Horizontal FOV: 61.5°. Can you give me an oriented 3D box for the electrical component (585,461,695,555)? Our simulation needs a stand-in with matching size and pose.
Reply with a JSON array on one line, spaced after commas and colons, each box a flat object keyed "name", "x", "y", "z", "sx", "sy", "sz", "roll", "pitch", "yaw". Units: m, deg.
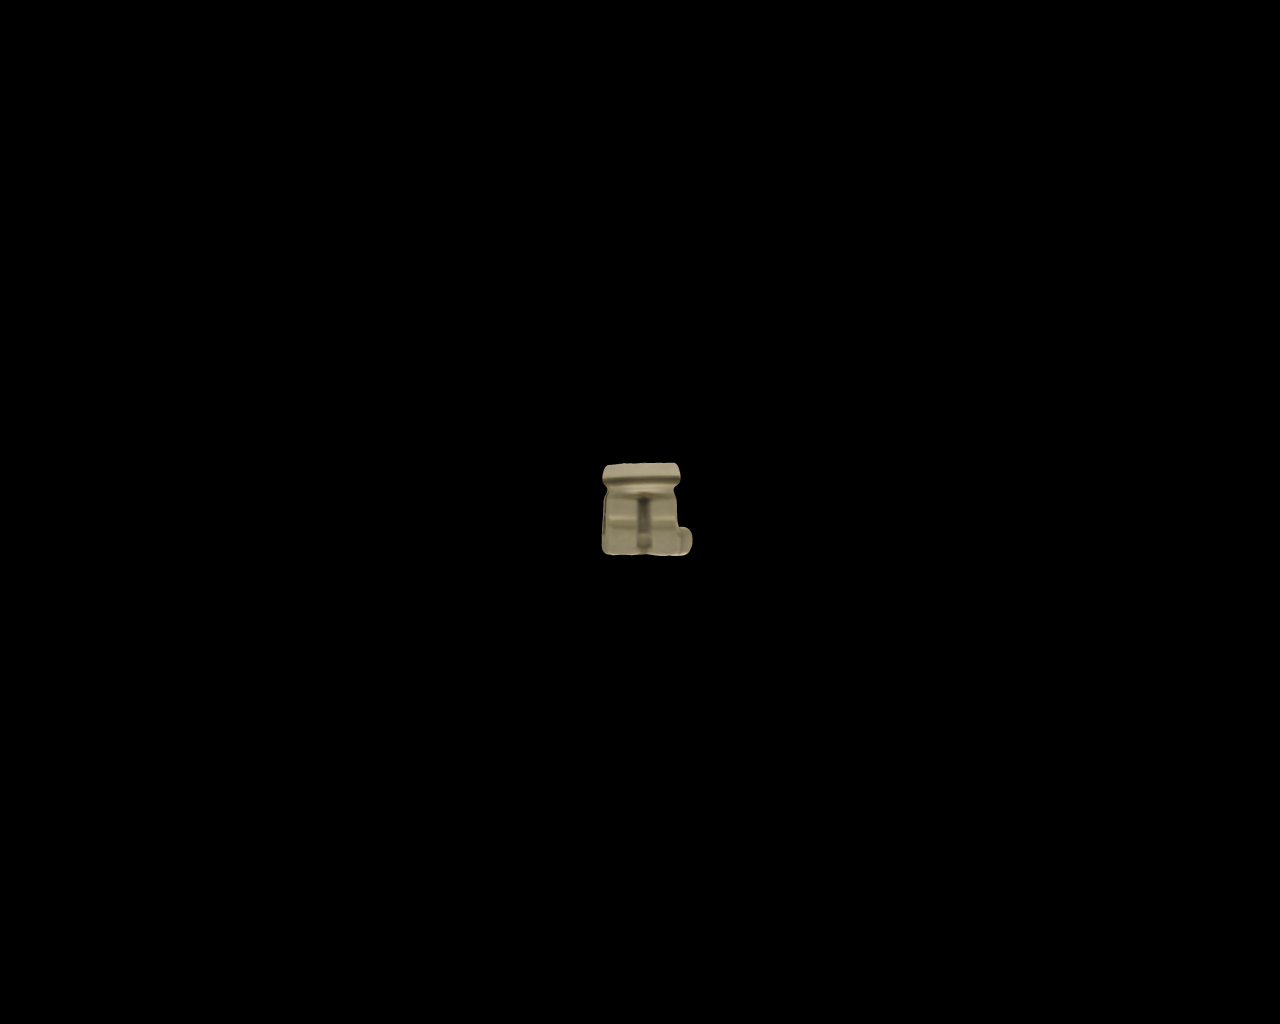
[{"name": "electrical component", "x": 0.001, "y": -0.003, "z": 0.650, "sx": 0.066, "sy": 0.055, "sz": 0.048, "roll": 0, "pitch": 0, "yaw": -9}]
